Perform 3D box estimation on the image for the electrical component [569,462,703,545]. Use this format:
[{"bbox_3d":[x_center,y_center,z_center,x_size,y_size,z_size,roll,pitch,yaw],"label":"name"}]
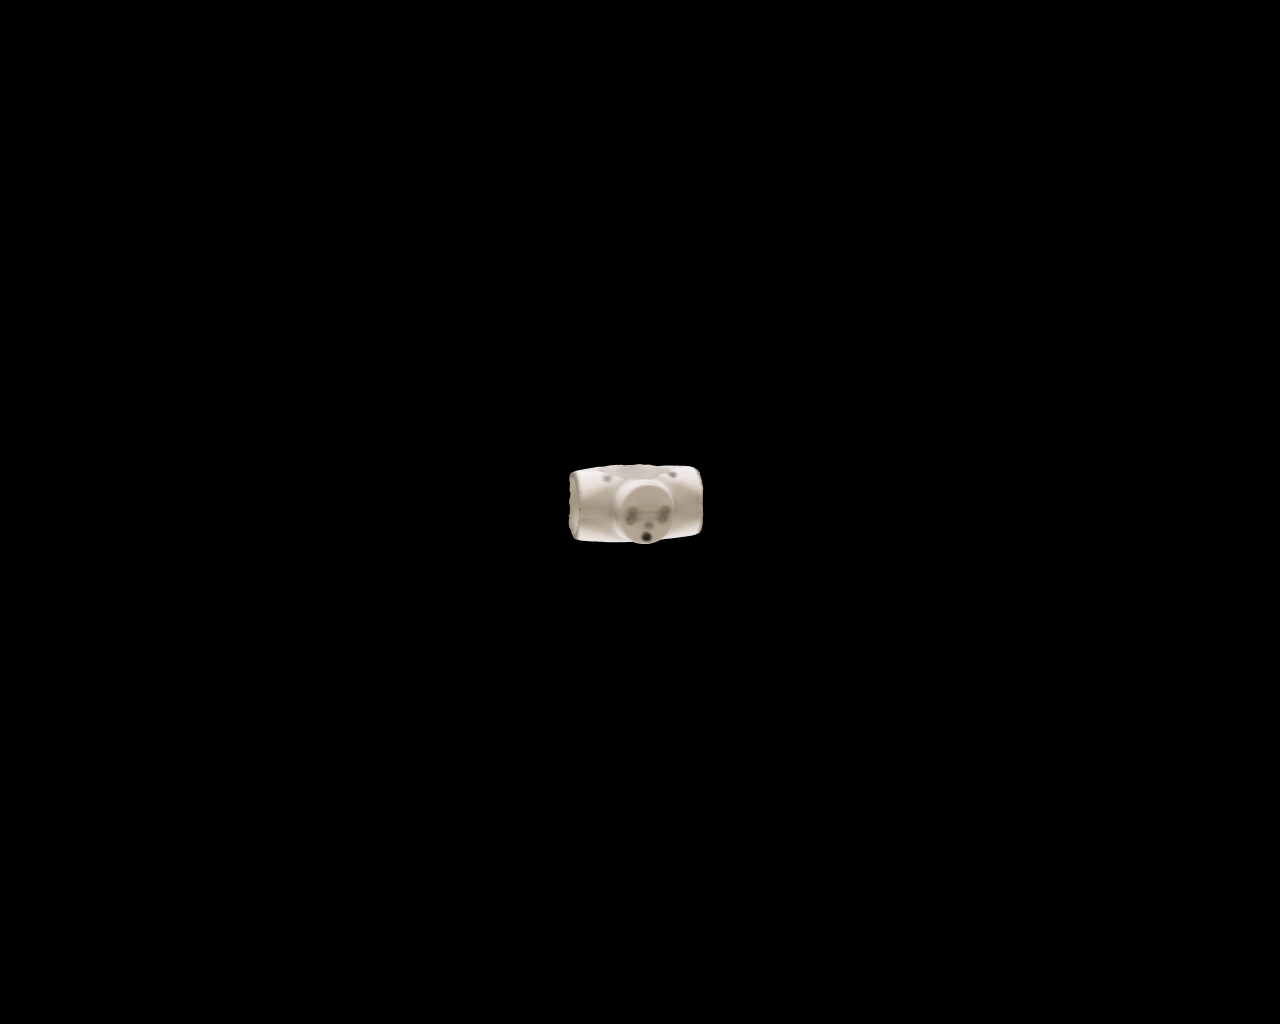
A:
[{"bbox_3d":[0.001,-0.003,0.650,0.077,0.044,0.079,-2,12,-11],"label":"electrical component"}]
